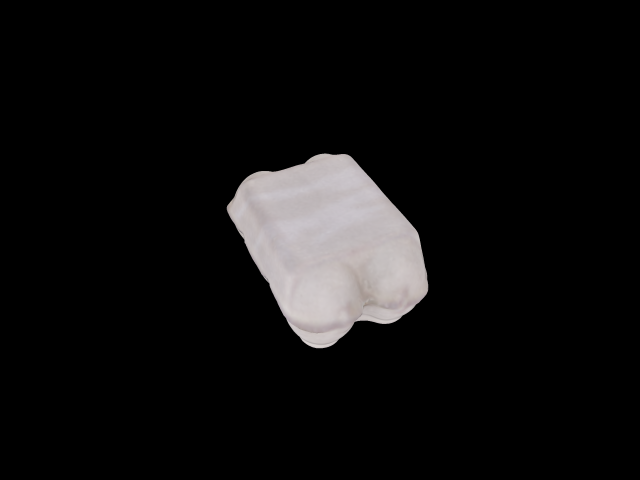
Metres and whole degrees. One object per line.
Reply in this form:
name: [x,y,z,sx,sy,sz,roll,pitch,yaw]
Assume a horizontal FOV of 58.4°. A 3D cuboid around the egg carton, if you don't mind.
egg carton: [0.004,0.001,0.400,0.107,0.069,0.150,-19,46,-19]
